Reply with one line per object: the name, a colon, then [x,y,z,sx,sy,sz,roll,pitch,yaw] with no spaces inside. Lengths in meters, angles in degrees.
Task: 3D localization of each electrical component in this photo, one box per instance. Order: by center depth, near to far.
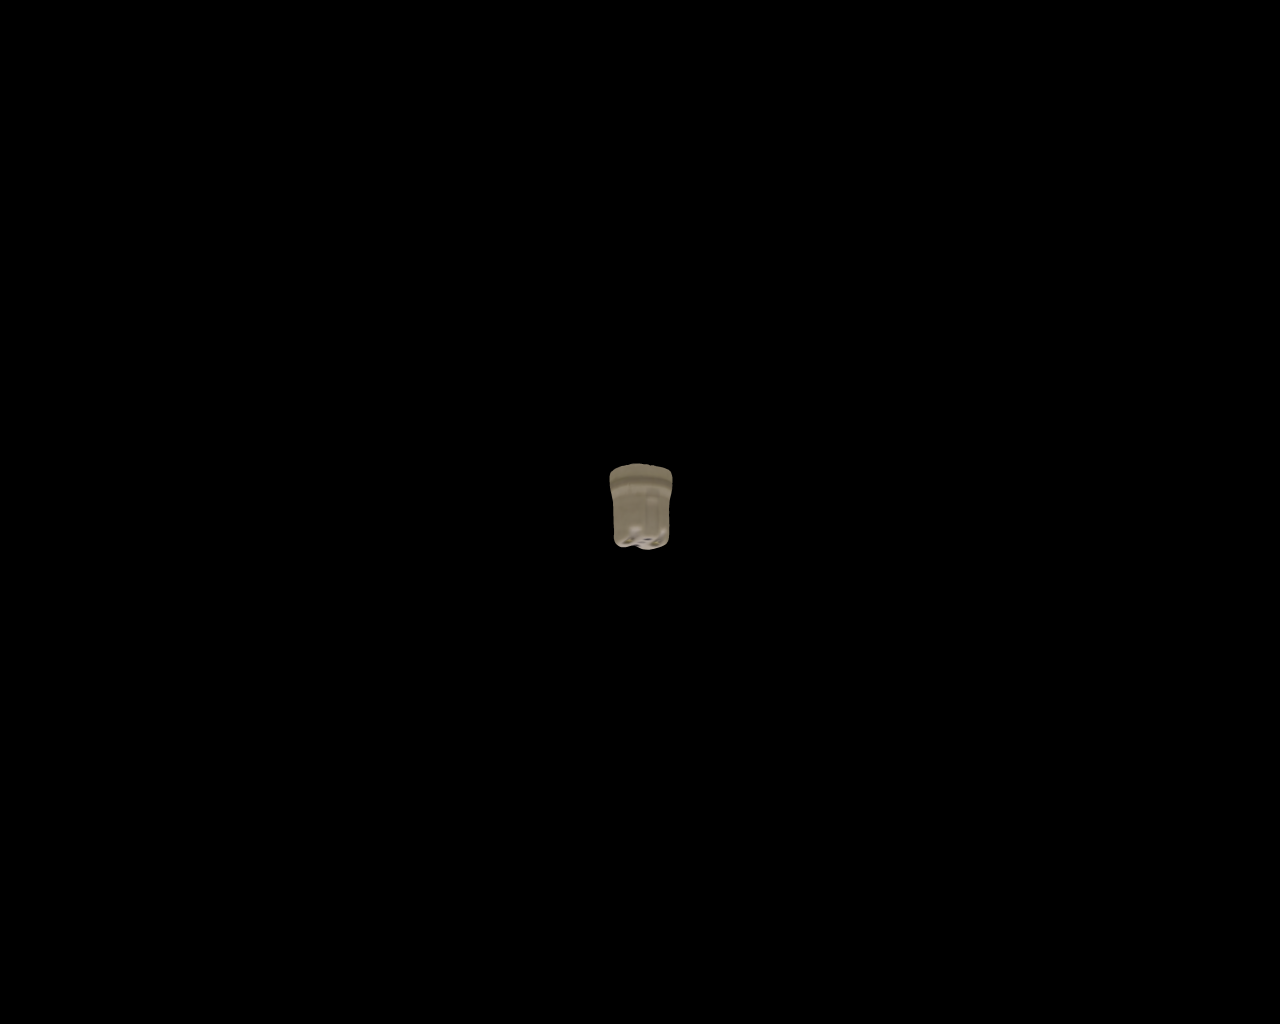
electrical component: [0.001,-0.003,0.650,0.040,0.046,0.040,0,-14,0]
